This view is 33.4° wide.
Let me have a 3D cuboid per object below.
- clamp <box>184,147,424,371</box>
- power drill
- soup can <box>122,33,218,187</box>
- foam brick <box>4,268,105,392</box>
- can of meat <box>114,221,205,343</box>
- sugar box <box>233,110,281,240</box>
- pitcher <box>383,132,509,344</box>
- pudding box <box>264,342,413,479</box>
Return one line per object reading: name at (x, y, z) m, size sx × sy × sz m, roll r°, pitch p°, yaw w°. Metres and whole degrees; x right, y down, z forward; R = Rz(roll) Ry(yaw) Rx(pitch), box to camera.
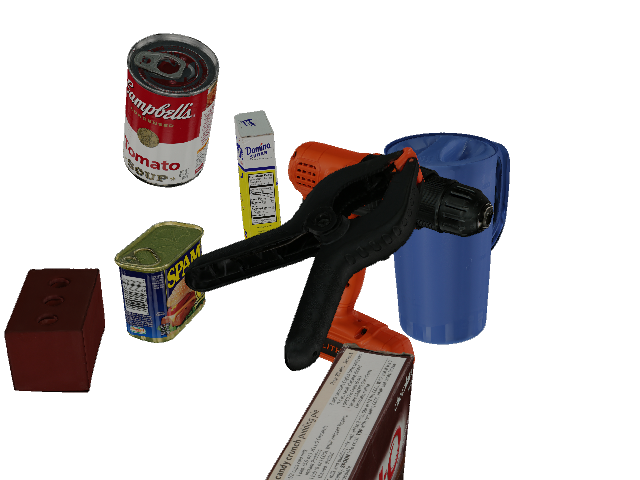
clamp at (0.008, 0.007, 0.679) m, size 0.171 × 0.120 × 0.039 m, roll -36°, pitch -37°, yaw -10°
power drill at (0.051, 0.020, 0.897) m, size 0.185 × 0.188 × 0.057 m, roll 19°, pitch 25°, yaw 32°
soup can at (-0.118, -0.099, 0.824) m, size 0.068 × 0.068 × 0.102 m, roll 0°, pitch -39°, yaw -13°
foam brick at (-0.182, 0.062, 0.741) m, size 0.053 × 0.051 × 0.078 m, roll 0°, pitch 32°, yaw -2°
can of meat at (-0.154, 0.040, 1.049) m, size 0.057 × 0.084 × 0.102 m, roll 9°, pitch 27°, yaw 20°
sugar box at (-0.076, -0.061, 1.310) m, size 0.048 × 0.176 × 0.093 m, roll -9°, pitch 25°, yaw -7°
pitcher at (0.156, -0.005, 1.296) m, size 0.149 × 0.243 × 0.145 m, roll 0°, pitch 23°, yaw 8°
pudding box at (0.009, 0.111, 0.468) m, size 0.039 × 0.090 × 0.113 m, roll 10°, pitch 28°, yaw 13°
